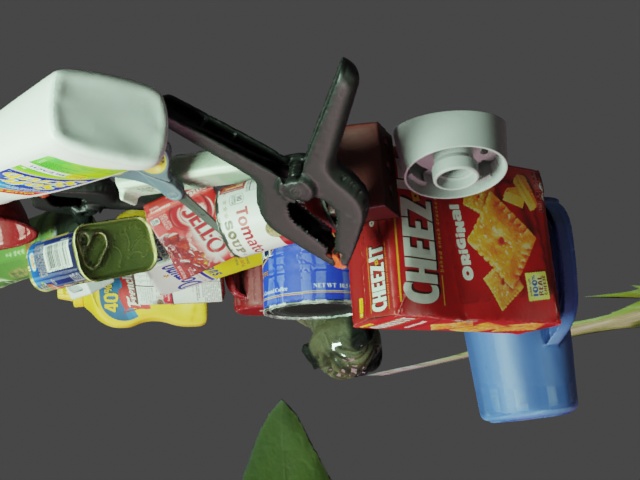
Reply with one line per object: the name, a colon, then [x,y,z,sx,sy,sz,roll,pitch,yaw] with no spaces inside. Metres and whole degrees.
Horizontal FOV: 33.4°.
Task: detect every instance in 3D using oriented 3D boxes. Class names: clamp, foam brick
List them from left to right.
clamp: [-0.215,-0.043,1.039,0.120,0.039,0.171,-17,168,12]
clamp: [-0.027,-0.054,0.854,0.165,0.036,0.210,-2,138,18]
foam brick: [0.037,-0.058,0.931,0.051,0.078,0.053,-9,167,18]

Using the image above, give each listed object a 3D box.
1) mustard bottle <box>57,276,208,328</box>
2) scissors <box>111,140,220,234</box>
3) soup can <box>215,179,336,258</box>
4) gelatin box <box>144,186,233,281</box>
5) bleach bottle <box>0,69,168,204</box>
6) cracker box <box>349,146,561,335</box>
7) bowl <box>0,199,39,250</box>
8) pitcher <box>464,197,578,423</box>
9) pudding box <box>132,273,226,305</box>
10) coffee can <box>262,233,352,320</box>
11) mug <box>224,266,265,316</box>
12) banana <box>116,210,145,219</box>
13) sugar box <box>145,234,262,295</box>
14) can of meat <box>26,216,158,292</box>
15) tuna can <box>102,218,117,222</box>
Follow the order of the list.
mustard bottle: [-0.242,0.066,1.384,0.191,0.096,0.058,-1,173,-7]
scissors: [-0.152,-0.049,0.956,0.096,0.016,0.201,1,152,14]
soup can: [-0.035,-0.028,0.961,0.102,0.068,0.068,-15,164,16]
gelatin box: [-0.123,-0.012,1.057,0.073,0.030,0.089,-25,127,0]
bleach bottle: [-0.228,-0.069,0.864,0.102,0.068,0.251,9,165,-36]
cracker box: [0.129,0.004,1.026,0.213,0.164,0.072,6,163,-35]
bowl: [-0.353,-0.030,1.023,0.162,0.055,0.162,-2,167,-1]
pitcher: [0.221,0.075,1.181,0.145,0.243,0.149,-10,171,16]
pudding box: [-0.175,0.037,1.315,0.113,0.039,0.090,-3,133,-4]
coffee can: [-0.007,0.001,1.039,0.103,0.140,0.103,-2,167,-1]
mug: [-0.080,0.052,1.391,0.093,0.081,0.117,-12,165,35]
banana: [-0.155,-0.013,1.181,0.197,0.037,0.070,7,160,-45]
sugar box: [-0.101,0.005,1.143,0.176,0.048,0.093,-20,159,-2]
can of meat: [-0.229,0.015,1.063,0.084,0.057,0.101,-13,180,38]
tuna can: [-0.211,-0.001,1.232,0.086,0.034,0.086,-2,168,-1]
